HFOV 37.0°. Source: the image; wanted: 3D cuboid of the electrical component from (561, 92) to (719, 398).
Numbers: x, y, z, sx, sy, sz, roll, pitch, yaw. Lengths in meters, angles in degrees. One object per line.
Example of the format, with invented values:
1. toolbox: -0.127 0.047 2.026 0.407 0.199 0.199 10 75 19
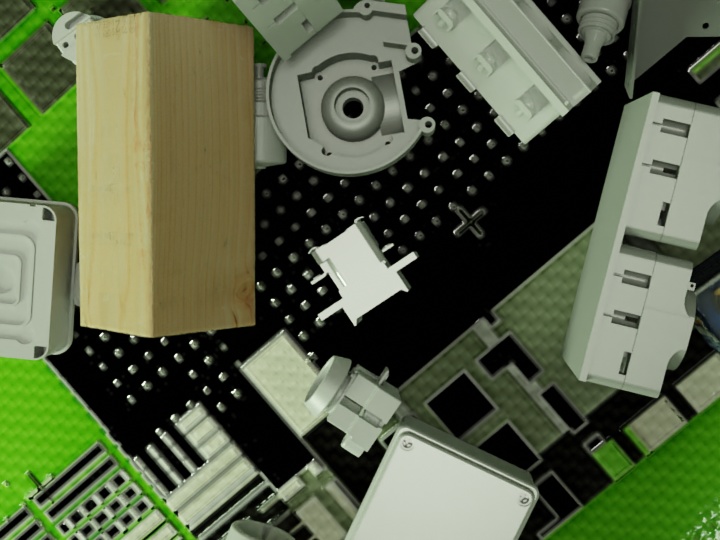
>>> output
1. electrical component: 0.193 -0.017 0.723 0.060 0.105 0.186 14 95 3

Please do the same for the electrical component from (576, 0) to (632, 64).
1. electrical component: 0.166 -0.172 0.743 0.035 0.035 0.061 18 74 3

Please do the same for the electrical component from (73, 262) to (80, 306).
1. electrical component: -0.186 -0.002 0.785 0.043 0.043 0.062 7 93 4

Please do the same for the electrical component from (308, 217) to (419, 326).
1. electrical component: 0.000 0.000 0.772 0.081 0.042 0.063 -33 90 5

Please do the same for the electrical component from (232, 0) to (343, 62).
1. electrical component: -0.081 -0.226 0.715 0.062 0.089 0.150 -39 69 5

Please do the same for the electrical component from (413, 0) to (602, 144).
1. electrical component: 0.099 -0.152 0.741 0.063 0.079 0.121 -41 90 28

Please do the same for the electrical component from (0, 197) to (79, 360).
1. electrical component: -0.250 0.005 0.784 0.078 0.057 0.113 5 95 4

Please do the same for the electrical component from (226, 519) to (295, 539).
1. electrical component: -0.077 0.214 0.788 0.055 0.055 0.047 17 92 3

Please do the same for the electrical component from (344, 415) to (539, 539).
1. electrical component: 0.056 0.177 0.772 0.109 0.056 0.108 25 95 2

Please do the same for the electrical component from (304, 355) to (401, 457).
1. electrical component: -0.006 0.094 0.778 0.055 0.048 0.066 33 96 -6

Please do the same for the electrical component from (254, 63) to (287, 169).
1. electrical component: -0.073 -0.108 0.770 0.040 0.040 0.078 1 94 4

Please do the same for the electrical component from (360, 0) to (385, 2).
1. electrical component: 0.004 -0.214 0.758 0.040 0.040 0.046 8 100 4

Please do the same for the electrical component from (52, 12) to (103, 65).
1. electrical component: -0.197 -0.165 0.773 0.040 0.046 0.040 0 94 4
